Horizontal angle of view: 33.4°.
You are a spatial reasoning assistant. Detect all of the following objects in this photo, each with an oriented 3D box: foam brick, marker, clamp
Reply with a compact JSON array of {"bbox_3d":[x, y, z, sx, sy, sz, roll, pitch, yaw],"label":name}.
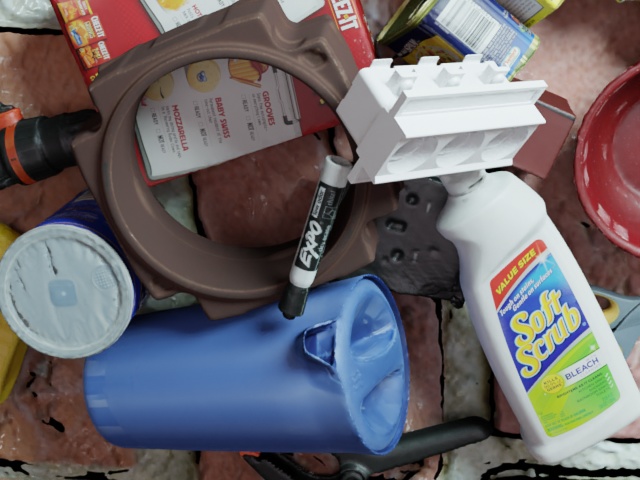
[{"bbox_3d":[0.154,-0.086,0.798,0.053,0.078,0.051,23,109,1],"label":"foam brick"},{"bbox_3d":[-0.005,0.001,0.720,0.020,0.020,0.121,19,113,1],"label":"marker"},{"bbox_3d":[0.033,0.212,0.922,0.210,0.036,0.165,9,108,7],"label":"clamp"}]

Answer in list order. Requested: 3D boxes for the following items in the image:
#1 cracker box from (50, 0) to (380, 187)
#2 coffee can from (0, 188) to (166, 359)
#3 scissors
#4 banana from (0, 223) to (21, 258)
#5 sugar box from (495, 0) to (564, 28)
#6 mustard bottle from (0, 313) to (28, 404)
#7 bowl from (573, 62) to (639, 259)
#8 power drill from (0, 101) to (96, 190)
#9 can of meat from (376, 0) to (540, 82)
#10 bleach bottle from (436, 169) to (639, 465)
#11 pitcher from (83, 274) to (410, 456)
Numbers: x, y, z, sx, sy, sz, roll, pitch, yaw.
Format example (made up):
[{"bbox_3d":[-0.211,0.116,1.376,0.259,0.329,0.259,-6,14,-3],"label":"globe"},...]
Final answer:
[{"bbox_3d":[-0.072,-0.148,0.809,0.214,0.072,0.164,-18,106,11],"label":"cracker box"},{"bbox_3d":[-0.178,0.019,0.835,0.103,0.140,0.103,2,107,6],"label":"coffee can"},{"bbox_3d":[0.273,0.069,0.862,0.202,0.016,0.096,-4,108,8],"label":"scissors"},{"bbox_3d":[-0.335,0.003,0.890,0.197,0.037,0.069,-7,81,-10],"label":"banana"},{"bbox_3d":[0.094,-0.220,0.754,0.176,0.093,0.048,41,80,-6],"label":"sugar box"},{"bbox_3d":[-0.349,0.071,0.915,0.191,0.058,0.096,22,106,0],"label":"mustard bottle"},{"bbox_3d":[0.269,-0.065,0.801,0.162,0.055,0.162,2,107,6],"label":"bowl"},{"bbox_3d":[-0.269,-0.130,0.845,0.184,0.057,0.187,-14,104,11],"label":"power drill"},{"bbox_3d":[0.099,-0.146,0.772,0.084,0.102,0.057,38,81,-10],"label":"can of meat"},{"bbox_3d":[0.150,0.047,0.803,0.102,0.068,0.250,-30,112,7],"label":"bleach bottle"},{"bbox_3d":[-0.055,0.109,0.844,0.243,0.144,0.149,-7,115,25],"label":"pitcher"}]
